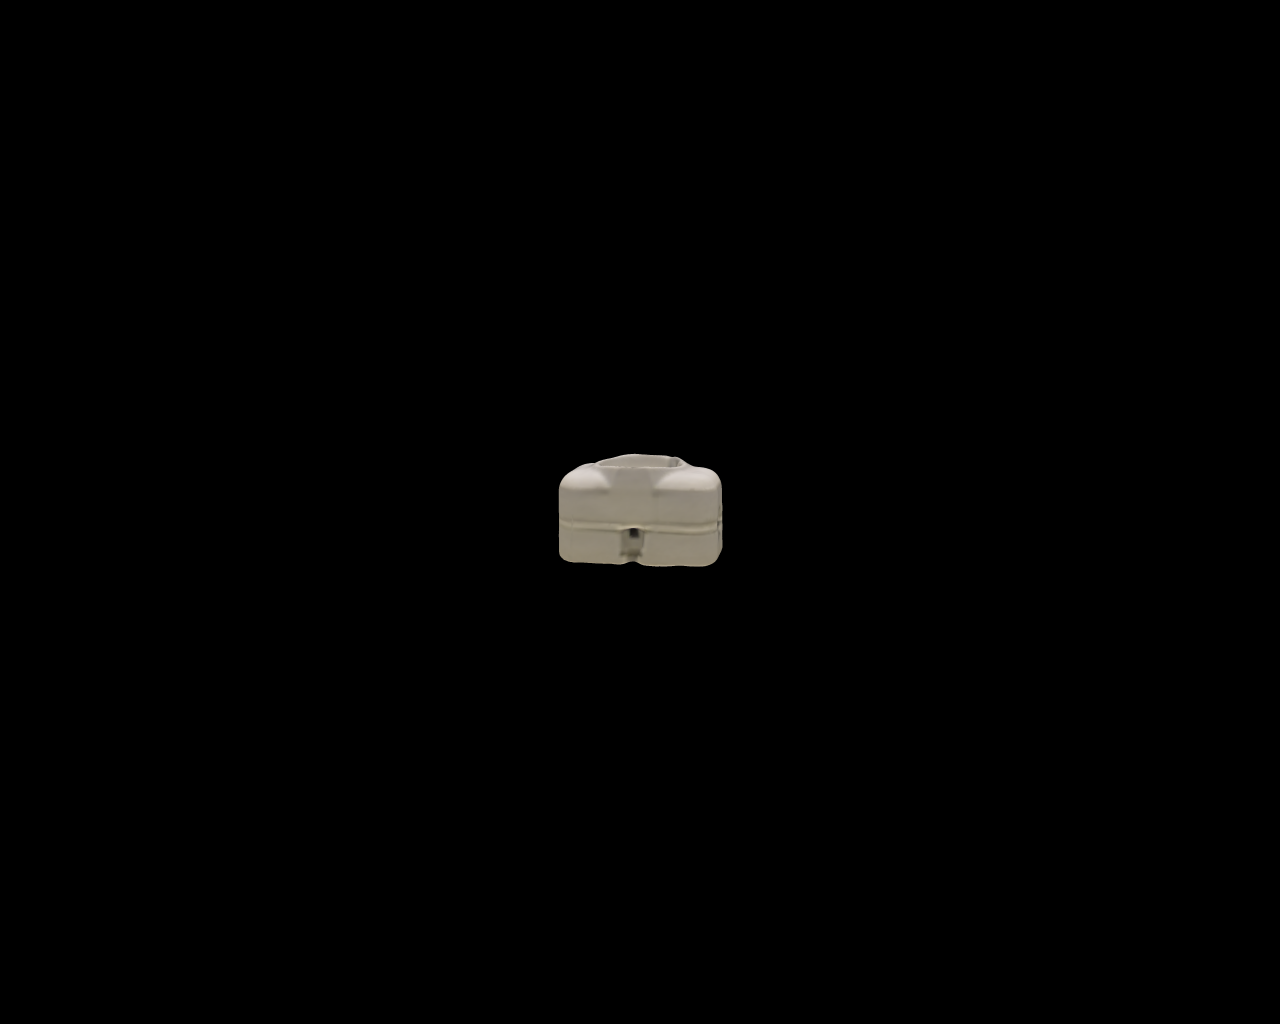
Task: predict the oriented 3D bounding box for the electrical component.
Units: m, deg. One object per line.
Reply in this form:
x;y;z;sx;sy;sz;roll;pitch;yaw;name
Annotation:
0.001;-0.003;0.650;0.095;0.059;0.054;2;12;12;electrical component
